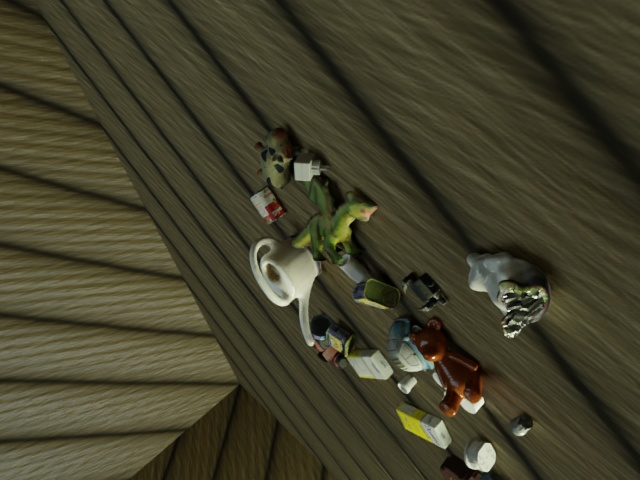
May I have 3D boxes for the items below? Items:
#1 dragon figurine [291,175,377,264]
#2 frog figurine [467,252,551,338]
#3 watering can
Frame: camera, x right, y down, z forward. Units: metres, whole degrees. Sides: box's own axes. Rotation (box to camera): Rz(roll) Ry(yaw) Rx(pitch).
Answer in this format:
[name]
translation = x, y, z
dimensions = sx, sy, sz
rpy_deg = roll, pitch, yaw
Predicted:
[dragon figurine]
translation = 0.004, -0.068, 1.350
dimensions = 0.411, 0.123, 0.240
rpy_deg = 9, 113, 54
[frog figurine]
translation = 0.343, 0.079, 0.947
dimensions = 0.135, 0.122, 0.162
rpy_deg = 54, -168, -23
[watering can]
translation = -0.075, 0.127, 1.555
dimensions = 0.102, 0.228, 0.346
rpy_deg = -28, 98, 46
